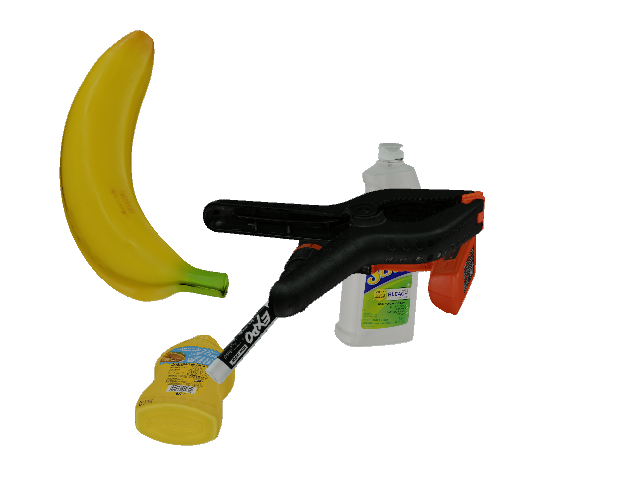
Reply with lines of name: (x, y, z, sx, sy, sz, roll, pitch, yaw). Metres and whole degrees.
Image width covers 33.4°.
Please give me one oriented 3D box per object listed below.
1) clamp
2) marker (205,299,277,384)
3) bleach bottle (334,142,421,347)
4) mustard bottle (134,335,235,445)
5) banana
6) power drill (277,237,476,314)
clamp: (0.023, -0.009, 0.795, 0.209, 0.036, 0.165, -14, 30, -25)
marker: (-0.057, 0.078, 0.961, 0.020, 0.121, 0.020, 37, -18, 14)
bleach bottle: (0.074, 0.004, 1.338, 0.102, 0.251, 0.068, -3, 16, -19)
mustard bottle: (-0.152, 0.166, 1.268, 0.096, 0.058, 0.191, 4, 25, 4)
banana: (-0.105, -0.037, 0.567, 0.069, 0.198, 0.037, -10, -36, -15)
power drill: (0.060, 0.029, 1.116, 0.188, 0.057, 0.184, 8, 32, 19)
